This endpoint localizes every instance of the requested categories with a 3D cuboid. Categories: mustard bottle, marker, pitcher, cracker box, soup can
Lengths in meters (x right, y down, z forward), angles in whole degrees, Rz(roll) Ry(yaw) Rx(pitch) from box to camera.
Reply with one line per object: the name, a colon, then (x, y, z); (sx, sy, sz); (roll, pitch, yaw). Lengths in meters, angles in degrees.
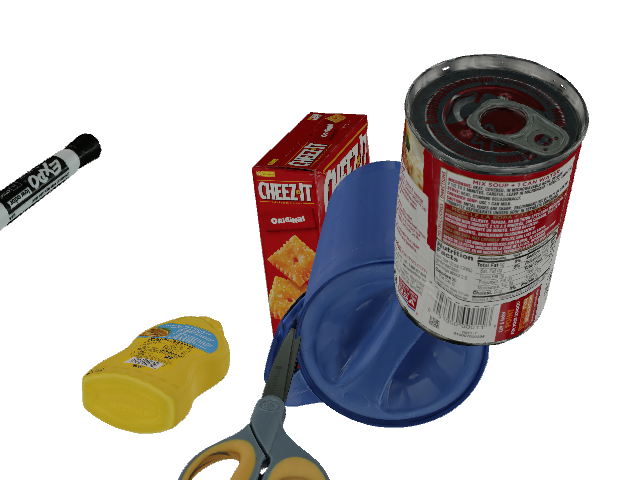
mustard bottle: (-0.141, 0.117, 1.027); (0.096, 0.058, 0.191); (8, 20, 18)
marker: (-0.172, -0.037, 0.657); (0.020, 0.020, 0.121); (0, 28, 25)
pitcher: (0.044, 0.031, 0.835); (0.149, 0.145, 0.242); (10, 24, -2)
cracker box: (0.003, -0.001, 1.053); (0.072, 0.214, 0.164); (4, 26, 18)
soup can: (0.065, -0.013, 0.430); (0.068, 0.068, 0.102); (0, -45, 0)

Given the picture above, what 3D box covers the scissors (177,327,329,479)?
scissors: (-0.016, 0.114, 0.644); (0.096, 0.016, 0.201); (15, 30, 19)
